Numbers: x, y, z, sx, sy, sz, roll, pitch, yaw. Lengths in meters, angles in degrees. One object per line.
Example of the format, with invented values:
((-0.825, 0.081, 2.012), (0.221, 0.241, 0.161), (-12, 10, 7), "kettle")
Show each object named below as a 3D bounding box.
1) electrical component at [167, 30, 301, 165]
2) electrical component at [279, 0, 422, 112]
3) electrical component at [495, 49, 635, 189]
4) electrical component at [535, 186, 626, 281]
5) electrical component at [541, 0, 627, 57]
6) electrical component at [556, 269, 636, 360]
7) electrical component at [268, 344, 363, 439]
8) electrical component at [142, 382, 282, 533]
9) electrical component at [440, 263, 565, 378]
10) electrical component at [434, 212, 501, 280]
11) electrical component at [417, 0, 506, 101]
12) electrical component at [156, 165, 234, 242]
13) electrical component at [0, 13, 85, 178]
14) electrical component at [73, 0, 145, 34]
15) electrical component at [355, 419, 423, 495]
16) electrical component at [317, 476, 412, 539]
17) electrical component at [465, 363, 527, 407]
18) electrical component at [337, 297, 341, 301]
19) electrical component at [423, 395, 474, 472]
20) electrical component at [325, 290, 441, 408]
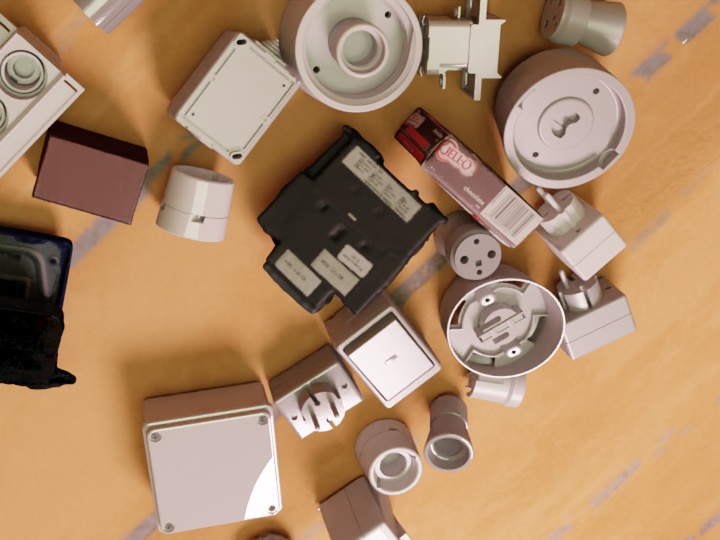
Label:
((-0.094, -0.138, 0.821), (0.062, 0.061, 0.096), (37, 91, -23), "electrical component")
((-0.004, -0.173, 0.825), (0.108, 0.060, 0.108), (-5, 112, -12), "electrical component")
((0.162, -0.128, 0.878), (0.108, 0.060, 0.108), (-5, 126, -7), "electrical component")
((0.176, -0.041, 0.917), (0.047, 0.065, 0.076), (-42, 114, 5), "electrical component")
((0.180, -0.200, 0.867), (0.055, 0.045, 0.045), (11, 108, -17), "electrical component")
((0.199, 0.027, 0.959), (0.066, 0.047, 0.076), (-25, 114, -3), "electrical component")
((-0.035, 0.112, 0.920), (0.066, 0.076, 0.047), (-32, 115, 0), "electrical component")
((-0.128, 0.161, 0.929), (0.109, 0.056, 0.108), (-8, 112, -10), "electrical component")
((0.121, 0.044, 0.938), (0.099, 0.064, 0.099), (-5, 112, -12), "electrical component")
((0.091, -0.020, 0.910), (0.045, 0.055, 0.045), (-5, 112, -12), "electrical component")
((0.078, -0.178, 0.853), (0.064, 0.042, 0.081), (-2, 111, -11), "electrical component")
((-0.129, -0.053, 0.847), (0.055, 0.055, 0.047), (11, 104, -17), "electrical component")
((-0.272, -0.118, 0.781), (0.121, 0.063, 0.079), (-44, 114, 6), "electrical component")
((-0.168, -0.215, 0.779), (0.081, 0.043, 0.043), (-42, 114, 5), "electrical component")
((0.027, 0.170, 0.974), (0.055, 0.047, 0.055), (-5, 112, -12), "electrical component")
((0.010, 0.241, 0.971), (0.061, 0.096, 0.061), (-35, 114, 0), "electrical component")
((0.123, 0.102, 0.975), (0.046, 0.040, 0.040), (10, 108, -11), "electrical component")
((0.000, 0.000, 0.908), (0.035, 0.035, 0.061), (25, 106, -21), "electrical component")
((0.080, 0.144, 0.966), (0.044, 0.065, 0.044), (2, 121, 4), "electrical component")
((0.024, 0.071, 0.927), (0.062, 0.061, 0.096), (-38, 114, 3), "electrical component")
